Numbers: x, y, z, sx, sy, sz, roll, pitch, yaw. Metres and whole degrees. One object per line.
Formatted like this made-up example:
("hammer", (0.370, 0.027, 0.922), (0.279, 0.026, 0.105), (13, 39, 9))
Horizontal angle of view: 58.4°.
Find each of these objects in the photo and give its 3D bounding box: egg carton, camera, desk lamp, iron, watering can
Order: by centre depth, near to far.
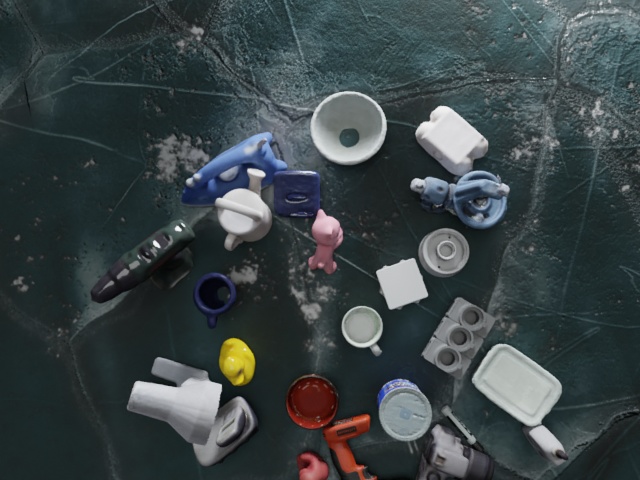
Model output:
("desk lamp", (-0.287, 0.325, 1.164), (0.203, 0.213, 0.118), (15, 84, 5))
("camera", (0.277, 0.472, 1.169), (0.136, 0.101, 0.143), (20, 85, 6))
("watering can", (-0.165, -0.065, 1.214), (0.101, 0.194, 0.173), (-1, 83, 4))
("iron", (-0.208, -0.149, 1.253), (0.258, 0.141, 0.118), (-28, 82, 0))
("egg carton", (0.290, -0.218, 1.269), (0.150, 0.069, 0.107), (42, 87, 7))

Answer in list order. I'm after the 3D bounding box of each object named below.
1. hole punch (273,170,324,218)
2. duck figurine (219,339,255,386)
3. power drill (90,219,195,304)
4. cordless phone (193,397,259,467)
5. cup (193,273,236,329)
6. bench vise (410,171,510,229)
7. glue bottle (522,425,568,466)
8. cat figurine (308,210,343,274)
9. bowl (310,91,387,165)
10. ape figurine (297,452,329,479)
("hole punch", (-0.047, -0.099, 1.263), (0.108, 0.091, 0.101), (0, 83, 4))
("duck figurine", (-0.184, 0.265, 1.229), (0.077, 0.086, 0.104), (-18, 82, 1))
("power drill", (-0.350, 0.054, 1.203), (0.229, 0.208, 0.075), (-43, 82, -2))
("cordless phone", (-0.204, 0.401, 1.164), (0.147, 0.185, 0.094), (-43, 82, -2))
("cup", (-0.220, 0.133, 1.243), (0.091, 0.095, 0.118), (3, 83, 4))
("bench vise", (0.295, -0.083, 1.176), (0.207, 0.220, 0.121), (-4, 83, 3))
("glue bottle", (0.454, 0.410, 1.130), (0.037, 0.173, 0.078), (-32, 82, -1))
("cat figurine", (0.011, 0.004, 1.233), (0.067, 0.118, 0.128), (10, 84, 5))
("bowl", (0.063, -0.241, 1.282), (0.167, 0.075, 0.167), (0, 83, 3))
("ape figurine", (-0.021, 0.487, 1.189), (0.076, 0.092, 0.078), (16, 84, 6))
